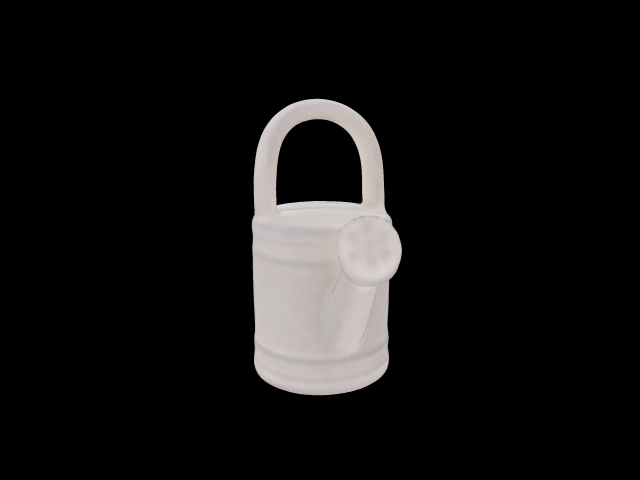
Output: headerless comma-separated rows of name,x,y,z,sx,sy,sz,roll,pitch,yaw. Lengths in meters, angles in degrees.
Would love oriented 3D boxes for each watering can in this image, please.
watering can,0.006,0.001,0.401,0.101,0.194,0.172,-12,18,-38
